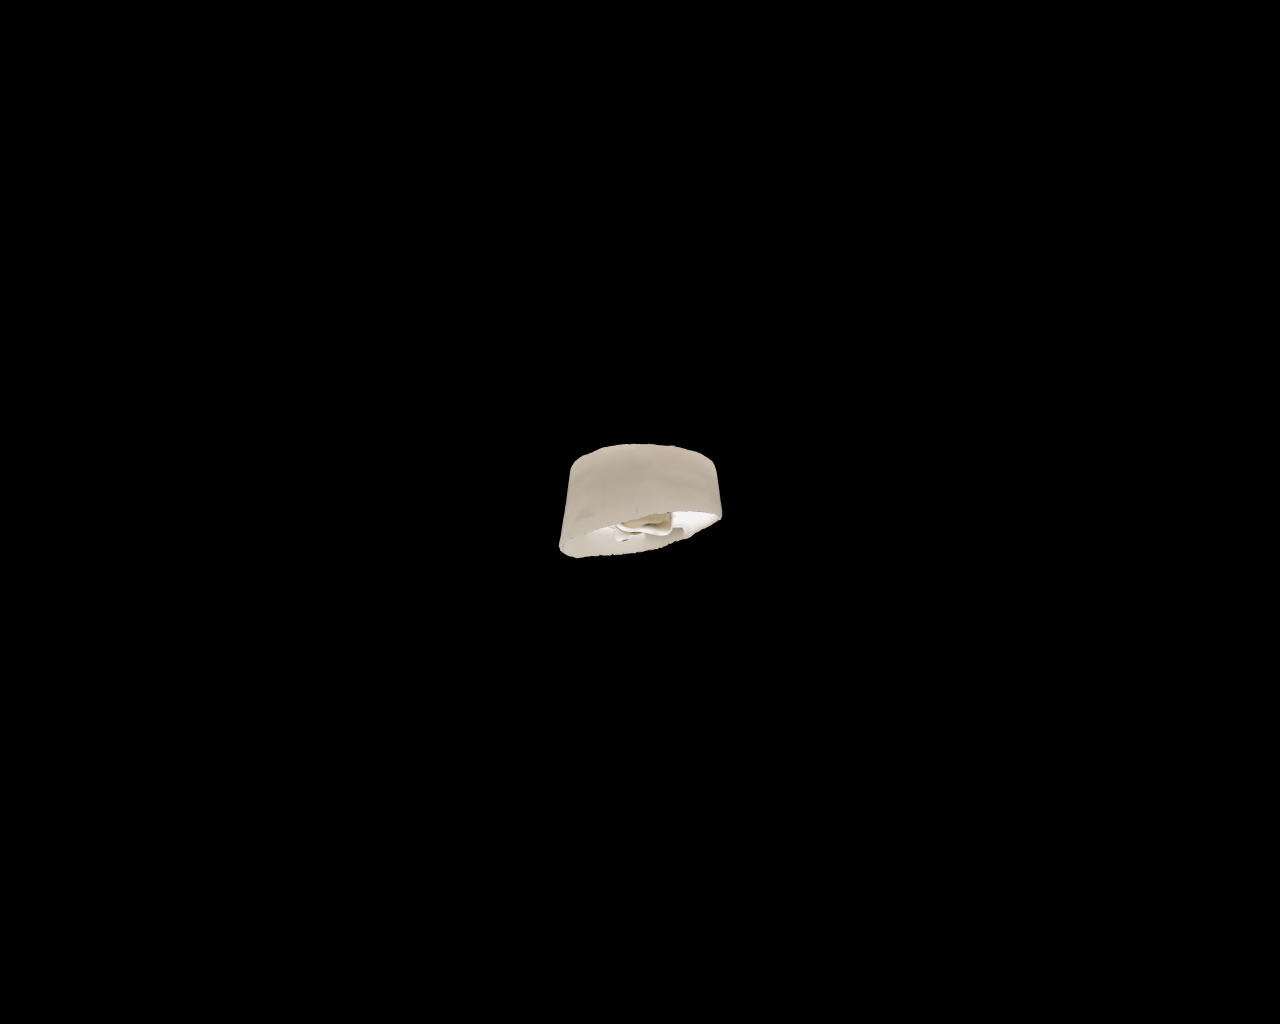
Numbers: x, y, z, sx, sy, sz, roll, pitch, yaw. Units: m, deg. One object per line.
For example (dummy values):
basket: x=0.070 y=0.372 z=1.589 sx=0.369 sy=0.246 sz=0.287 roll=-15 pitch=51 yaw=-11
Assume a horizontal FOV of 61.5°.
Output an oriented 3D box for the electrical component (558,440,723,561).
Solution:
electrical component: x=0.001 y=-0.003 z=0.650 sx=0.099 sy=0.064 sz=0.099 roll=0 pitch=-19 yaw=0
